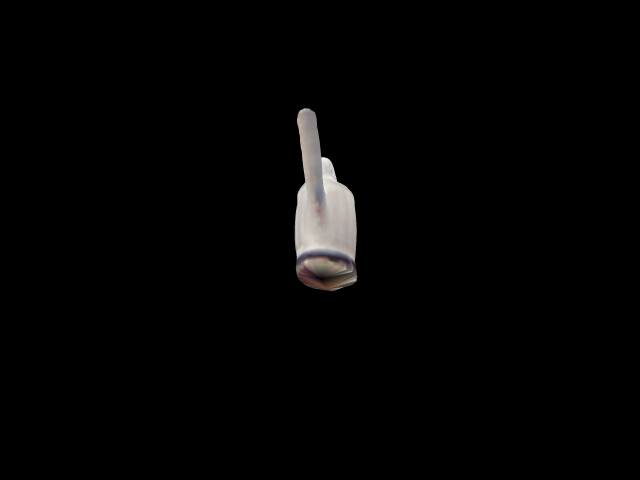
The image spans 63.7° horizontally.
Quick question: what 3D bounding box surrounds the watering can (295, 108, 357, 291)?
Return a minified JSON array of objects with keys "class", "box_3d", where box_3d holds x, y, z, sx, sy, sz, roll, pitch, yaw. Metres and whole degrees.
[{"class":"watering can","box_3d":[0.003,-0.043,0.850,0.104,0.228,0.342,-4,-22,10]}]
